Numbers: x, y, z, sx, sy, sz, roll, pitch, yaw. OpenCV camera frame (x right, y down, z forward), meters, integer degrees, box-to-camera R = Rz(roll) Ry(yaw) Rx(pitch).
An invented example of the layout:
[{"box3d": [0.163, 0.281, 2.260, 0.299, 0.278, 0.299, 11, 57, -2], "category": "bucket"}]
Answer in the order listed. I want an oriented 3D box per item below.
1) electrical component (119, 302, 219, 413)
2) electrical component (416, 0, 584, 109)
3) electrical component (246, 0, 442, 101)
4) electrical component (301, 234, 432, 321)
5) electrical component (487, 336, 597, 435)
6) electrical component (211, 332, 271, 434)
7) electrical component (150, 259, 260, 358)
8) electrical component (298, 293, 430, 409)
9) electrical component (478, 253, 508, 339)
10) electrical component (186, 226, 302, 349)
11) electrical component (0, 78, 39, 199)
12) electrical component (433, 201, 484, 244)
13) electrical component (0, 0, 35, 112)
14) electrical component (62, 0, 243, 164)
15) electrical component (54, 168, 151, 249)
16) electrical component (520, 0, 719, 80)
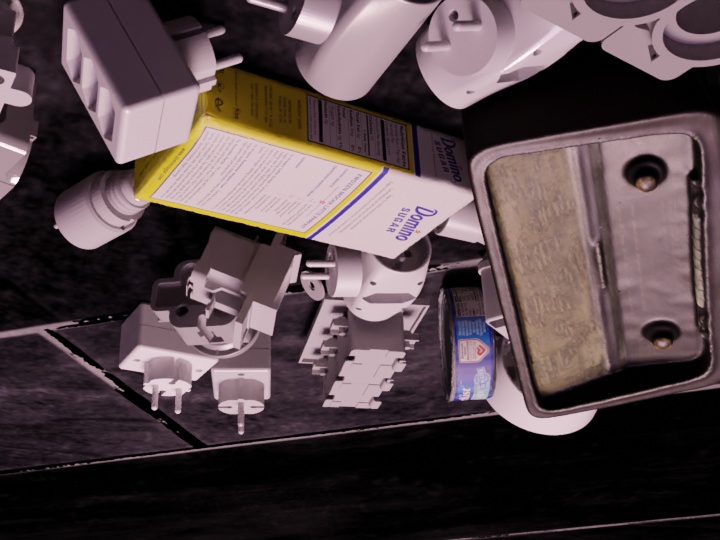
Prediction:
[{"box3d": [-0.148, 0.073, 0.831, 0.066, 0.076, 0.047, 13, 149, -27], "category": "electrical component"}, {"box3d": [0.059, -0.110, 0.505, 0.077, 0.043, 0.079, -27, 174, 39], "category": "electrical component"}, {"box3d": [-0.012, -0.121, 0.498, 0.079, 0.043, 0.077, 11, 150, -24], "category": "electrical component"}, {"box3d": [0.000, 0.000, 0.733, 0.079, 0.043, 0.077, 0, 153, -15], "category": "electrical component"}, {"box3d": [0.148, 0.083, 0.856, 0.099, 0.099, 0.064, 3, 146, -10], "category": "electrical component"}, {"box3d": [-0.096, 0.094, 0.875, 0.047, 0.076, 0.065, 0, 153, -5], "category": "electrical component"}, {"box3d": [-0.103, 0.029, 0.769, 0.078, 0.058, 0.057, -4, 151, 9], "category": "electrical component"}, {"box3d": [0.001, 0.061, 0.833, 0.079, 0.063, 0.121, 4, 152, -12], "category": "electrical component"}, {"box3d": [0.157, 0.018, 0.769, 0.109, 0.056, 0.109, -18, 149, 27], "category": "electrical component"}, {"box3d": [-0.078, 0.005, 0.714, 0.064, 0.081, 0.042, 22, 151, 1], "category": "electrical component"}, {"box3d": [-0.213, -0.071, 0.574, 0.056, 0.050, 0.089, 20, 145, -37], "category": "electrical component"}, {"box3d": [0.079, -0.033, 0.681, 0.065, 0.044, 0.044, 12, 150, -16], "category": "electrical component"}, {"box3d": [-0.182, -0.109, 0.497, 0.066, 0.055, 0.048, 12, 149, -26], "category": "electrical component"}, {"box3d": [-0.095, -0.100, 0.520, 0.077, 0.065, 0.047, -23, 162, -26], "category": "electrical component"}, {"box3d": [-0.149, -0.041, 0.648, 0.078, 0.040, 0.040, -23, 146, 35], "category": "electrical component"}, {"box3d": [0.111, -0.143, 0.445, 0.150, 0.061, 0.089, 17, 147, -33], "category": "electrical component"}]
